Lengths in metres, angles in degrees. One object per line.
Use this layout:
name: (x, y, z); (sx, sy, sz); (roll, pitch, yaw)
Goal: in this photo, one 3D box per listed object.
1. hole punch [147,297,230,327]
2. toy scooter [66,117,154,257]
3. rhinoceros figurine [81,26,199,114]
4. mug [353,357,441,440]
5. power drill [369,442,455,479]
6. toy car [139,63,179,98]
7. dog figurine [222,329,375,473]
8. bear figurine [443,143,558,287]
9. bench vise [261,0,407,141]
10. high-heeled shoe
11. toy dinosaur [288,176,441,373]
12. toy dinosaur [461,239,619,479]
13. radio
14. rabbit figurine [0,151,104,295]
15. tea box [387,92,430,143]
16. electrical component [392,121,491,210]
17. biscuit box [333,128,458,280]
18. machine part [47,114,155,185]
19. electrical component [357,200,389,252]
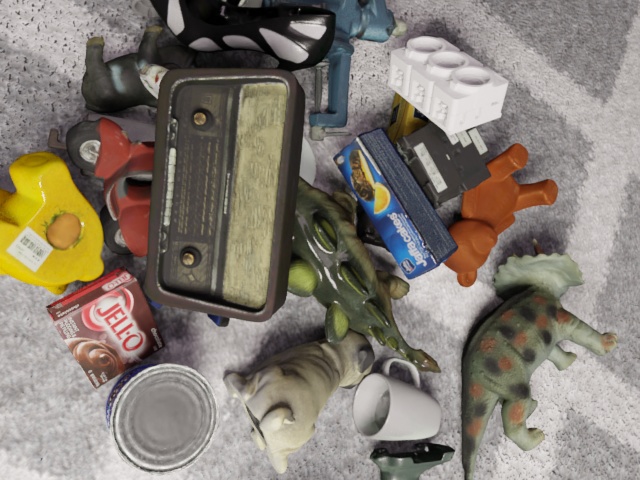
hole punch: (-0.147, 0.034, 0.631); (0.092, 0.142, 0.115); (13, 84, -16)
toy scooter: (-0.190, -0.059, 0.607); (0.135, 0.183, 0.075); (-10, 43, -7)
rhinoceros figurine: (-0.207, -0.207, 0.691); (0.190, 0.073, 0.112); (-14, 82, -25)
mug: (0.110, 0.219, 0.726); (0.107, 0.081, 0.109); (24, 61, -28)
power drill: (0.137, 0.376, 0.700); (0.232, 0.086, 0.207); (4, 83, -19)
toy car: (-0.124, -0.162, 0.661); (0.201, 0.074, 0.056); (16, 101, -41)
dog figurine: (-0.002, 0.164, 0.639); (0.190, 0.172, 0.121); (-27, 100, -19)
bear figurine: (0.256, -0.033, 0.818); (0.120, 0.132, 0.196); (44, 59, -15)
bench vise: (0.022, -0.265, 0.785); (0.223, 0.129, 0.240); (-3, 99, -33)
high-heeled shoe: (-0.103, -0.294, 0.667); (0.248, 0.145, 0.086); (39, 37, -14)
toy dinosaur: (-0.001, -0.002, 0.651); (0.105, 0.198, 0.471); (-39, 97, 13)
toy dinosaur: (0.284, 0.161, 0.793); (0.192, 0.131, 0.405); (45, 69, 6)
radio: (-0.090, -0.046, 0.518); (0.131, 0.073, 0.229); (7, 94, 8)
rabbit figurine: (-0.311, -0.017, 0.569); (0.162, 0.173, 0.122); (52, 54, -55)
tea box: (0.165, -0.185, 0.847); (0.098, 0.068, 0.169); (18, 72, -19)
electrical component: (0.178, -0.115, 0.767); (0.134, 0.058, 0.115); (-28, 93, -25)
biscuit box: (0.102, -0.049, 0.729); (0.063, 0.059, 0.202); (-28, 85, -43)
machine part: (-0.202, -0.104, 0.666); (0.243, 0.079, 0.079); (6, 75, -23)
electrical component: (0.094, -0.047, 0.794); (0.075, 0.048, 0.119); (10, 73, -21)
